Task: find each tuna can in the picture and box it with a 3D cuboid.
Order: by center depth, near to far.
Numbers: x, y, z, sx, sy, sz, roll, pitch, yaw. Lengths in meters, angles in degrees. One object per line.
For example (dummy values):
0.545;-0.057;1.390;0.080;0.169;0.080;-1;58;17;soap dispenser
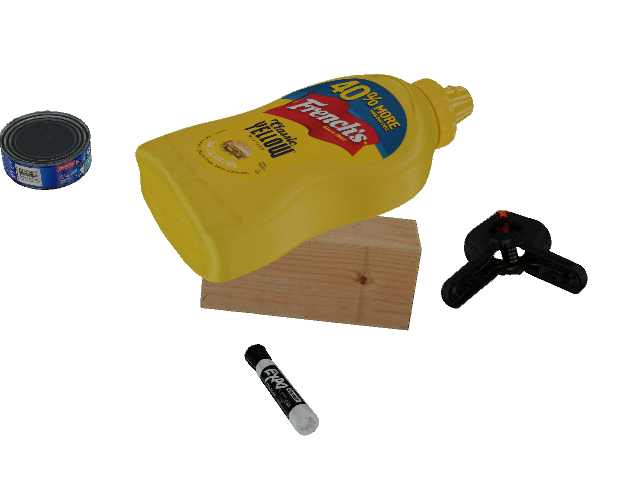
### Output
-0.265;-0.087;1.034;0.086;0.034;0.086;3;42;-3;tuna can

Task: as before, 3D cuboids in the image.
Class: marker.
-0.032;0.113;0.831;0.020;0.020;0.121;0;21;-24;marker

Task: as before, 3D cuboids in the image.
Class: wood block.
-0.010;0.023;1.066;0.206;0.091;0.090;7;20;-1;wood block

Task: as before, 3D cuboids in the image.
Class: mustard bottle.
0.003;-0.047;0.588;0.191;0.058;0.096;-23;44;-22;mustard bottle

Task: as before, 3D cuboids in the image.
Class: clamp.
0.178;0.013;0.952;0.120;0.039;0.171;1;25;15;clamp
